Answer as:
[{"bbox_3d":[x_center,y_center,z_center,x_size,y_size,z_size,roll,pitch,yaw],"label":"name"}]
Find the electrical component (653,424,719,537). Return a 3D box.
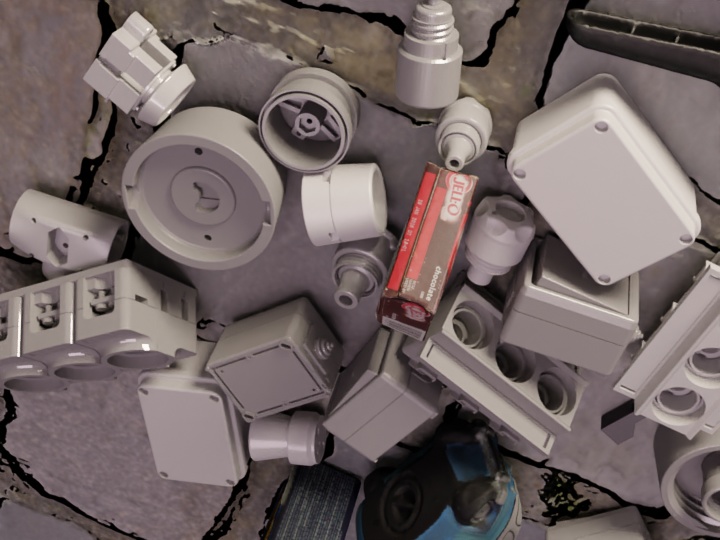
[{"bbox_3d":[0.274,0.153,0.800,0.108,0.060,0.108,7,127,10],"label":"electrical component"}]

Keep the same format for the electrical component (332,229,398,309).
[{"bbox_3d":[0.000,0.000,0.757,0.048,0.062,0.048,13,137,13],"label":"electrical component"}]

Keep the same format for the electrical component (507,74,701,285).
[{"bbox_3d":[0.155,-0.055,0.680,0.078,0.057,0.113,-30,114,31],"label":"electrical component"}]

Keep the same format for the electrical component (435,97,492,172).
[{"bbox_3d":[0.064,-0.082,0.681,0.035,0.061,0.035,7,127,10],"label":"electrical component"}]

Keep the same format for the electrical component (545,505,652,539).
[{"bbox_3d":[0.207,0.237,0.885,0.096,0.061,0.061,-20,119,18],"label":"electrical component"}]

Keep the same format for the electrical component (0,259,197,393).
[{"bbox_3d":[-0.211,0.049,0.826,0.150,0.061,0.089,-14,158,24],"label":"electrical component"}]

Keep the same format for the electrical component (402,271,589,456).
[{"bbox_3d":[0.096,0.071,0.784,0.121,0.078,0.063,38,148,-14],"label":"electrical component"}]

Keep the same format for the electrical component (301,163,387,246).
[{"bbox_3d":[-0.010,-0.046,0.733,0.047,0.055,0.055,-5,124,13],"label":"electrical component"}]

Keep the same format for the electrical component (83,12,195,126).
[{"bbox_3d":[-0.144,-0.129,0.713,0.055,0.048,0.066,41,126,-7],"label":"electrical component"}]

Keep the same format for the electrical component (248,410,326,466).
[{"bbox_3d":[-0.059,0.137,0.888,0.055,0.045,0.045,3,126,12],"label":"electrical component"}]

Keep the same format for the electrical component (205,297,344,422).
[{"bbox_3d":[-0.058,0.064,0.823,0.096,0.061,0.061,-20,118,27],"label":"electrical component"}]

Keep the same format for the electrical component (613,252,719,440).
[{"bbox_3d":[0.238,0.048,0.731,0.079,0.063,0.121,25,128,-4],"label":"electrical component"}]

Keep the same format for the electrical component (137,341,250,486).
[{"bbox_3d":[-0.132,0.118,0.885,0.078,0.057,0.113,4,127,12],"label":"electrical component"}]

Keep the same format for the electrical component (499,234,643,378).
[{"bbox_3d":[0.151,0.024,0.736,0.096,0.061,0.061,18,128,1],"label":"electrical component"}]

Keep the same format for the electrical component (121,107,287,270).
[{"bbox_3d":[-0.102,-0.061,0.742,0.108,0.060,0.108,7,127,10],"label":"electrical component"}]

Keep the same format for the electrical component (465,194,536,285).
[{"bbox_3d":[0.092,-0.017,0.734,0.043,0.043,0.062,20,129,-1],"label":"electrical component"}]

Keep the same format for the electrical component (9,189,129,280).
[{"bbox_3d":[-0.222,-0.015,0.819,0.077,0.043,0.079,18,128,1],"label":"electrical component"}]

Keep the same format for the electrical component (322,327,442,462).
[{"bbox_3d":[0.013,0.096,0.827,0.061,0.061,0.096,37,126,-13],"label":"electrical component"}]

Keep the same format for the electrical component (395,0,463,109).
[{"bbox_3d":[0.043,-0.136,0.660,0.040,0.040,0.078,9,128,8],"label":"electrical component"}]
